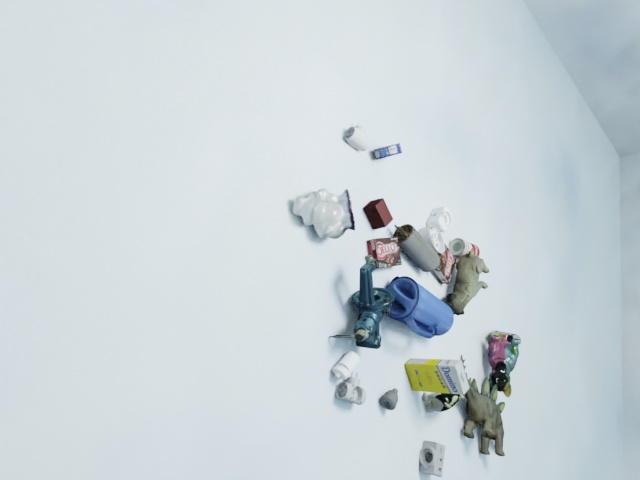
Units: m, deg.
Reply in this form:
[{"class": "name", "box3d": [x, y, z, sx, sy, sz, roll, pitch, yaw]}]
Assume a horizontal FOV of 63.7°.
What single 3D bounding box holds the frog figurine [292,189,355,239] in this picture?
[{"class": "frog figurine", "box3d": [0.004, -0.070, 1.383, 0.159, 0.123, 0.137, -4, 92, -9]}]
